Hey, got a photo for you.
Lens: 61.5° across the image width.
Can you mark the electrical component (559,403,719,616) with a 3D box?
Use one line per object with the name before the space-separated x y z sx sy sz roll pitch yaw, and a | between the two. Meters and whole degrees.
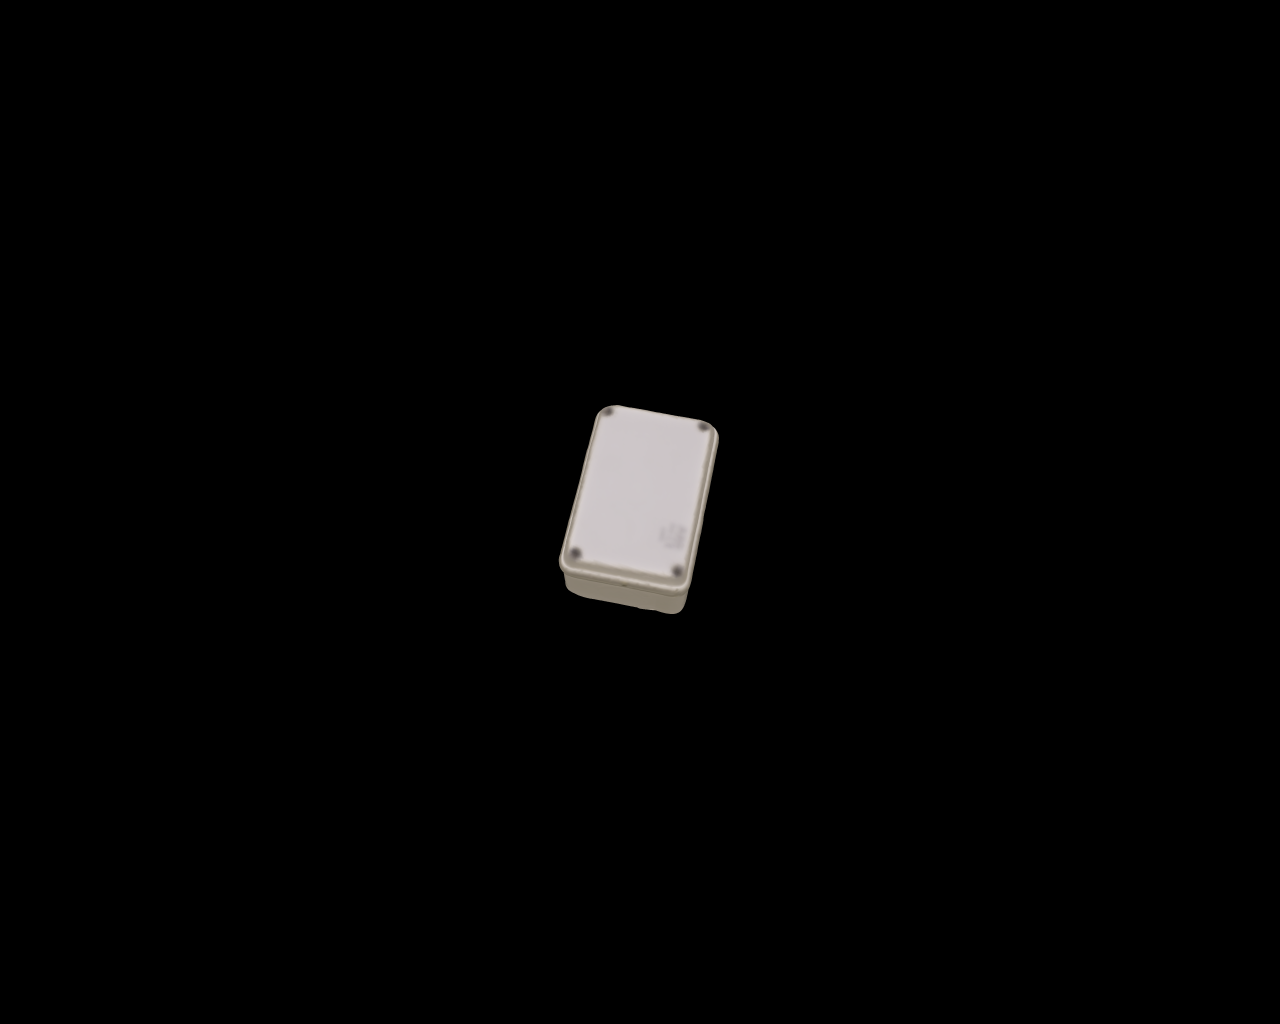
electrical component | 0.001 -0.003 0.650 0.078 0.113 0.057 11 -24 5
